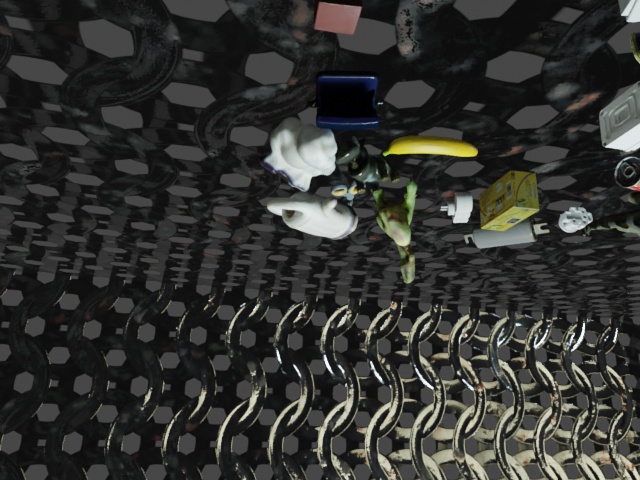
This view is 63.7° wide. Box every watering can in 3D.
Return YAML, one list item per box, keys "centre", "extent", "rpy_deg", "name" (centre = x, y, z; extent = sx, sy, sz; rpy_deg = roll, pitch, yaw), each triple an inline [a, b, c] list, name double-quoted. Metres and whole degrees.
- centre: [0.004, -0.067, 1.327]
  extent: [0.223, 0.104, 0.347]
  rpy_deg: [16, 174, -33]
  name: "watering can"

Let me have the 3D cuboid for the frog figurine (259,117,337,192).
- centre: [-0.023, -0.181, 0.983]
  extent: [0.137, 0.125, 0.157]
  rpy_deg: [50, 138, -1]
  name: "frog figurine"

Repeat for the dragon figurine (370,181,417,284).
- centre: [0.203, -0.005, 1.336]
  extent: [0.122, 0.247, 0.404]
  rpy_deg: [-6, 160, 9]
  name: "dragon figurine"
